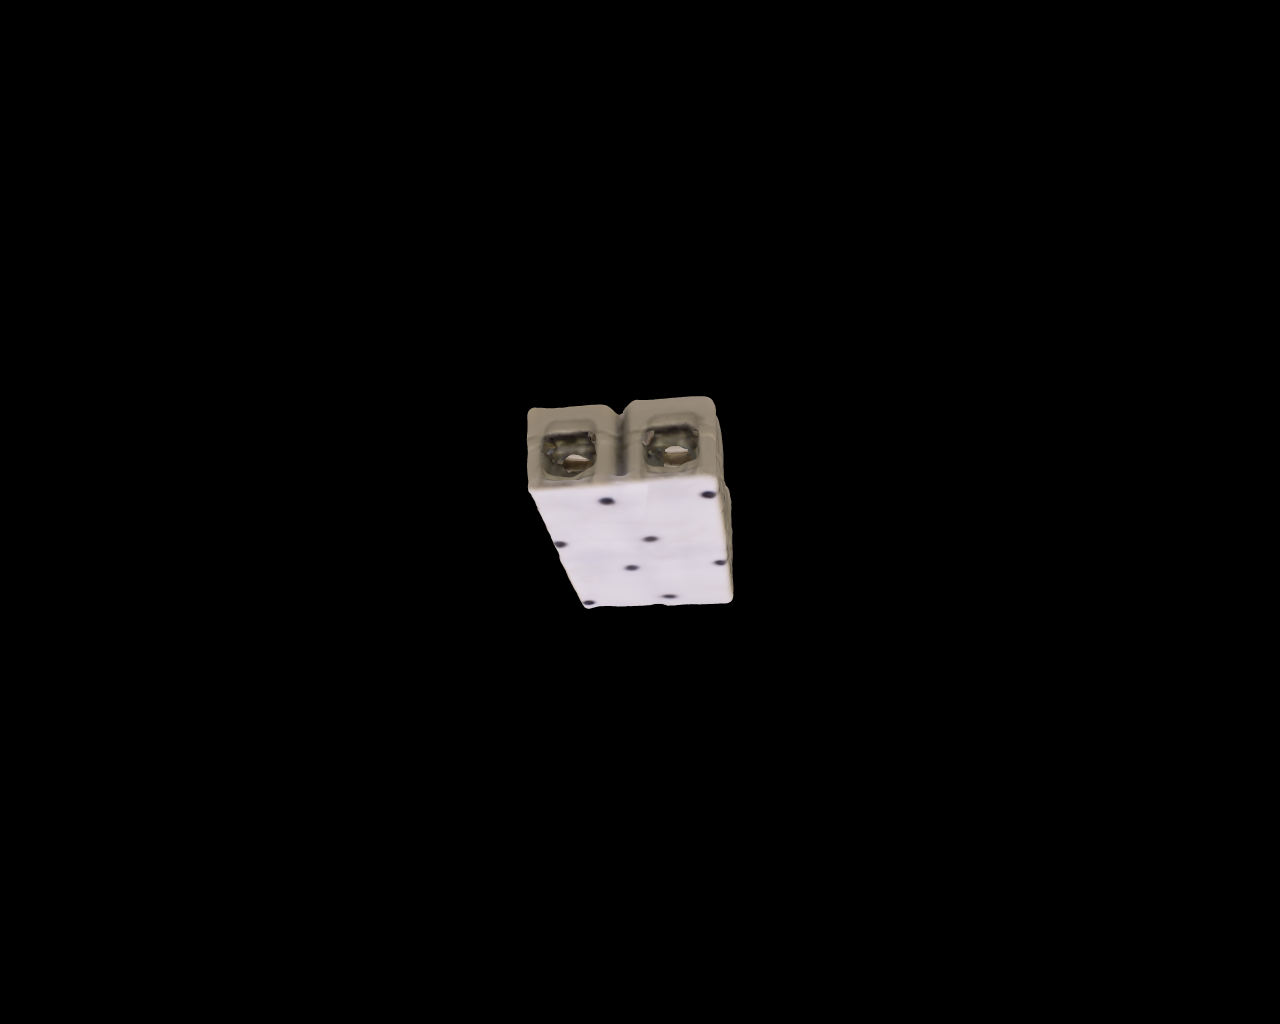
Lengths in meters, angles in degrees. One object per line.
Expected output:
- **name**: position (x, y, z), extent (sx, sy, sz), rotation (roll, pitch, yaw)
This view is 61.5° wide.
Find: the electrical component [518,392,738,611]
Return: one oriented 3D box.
- **electrical component**: position (0.001, -0.003, 0.650), extent (0.105, 0.060, 0.186), rotation (-3, -26, 7)
